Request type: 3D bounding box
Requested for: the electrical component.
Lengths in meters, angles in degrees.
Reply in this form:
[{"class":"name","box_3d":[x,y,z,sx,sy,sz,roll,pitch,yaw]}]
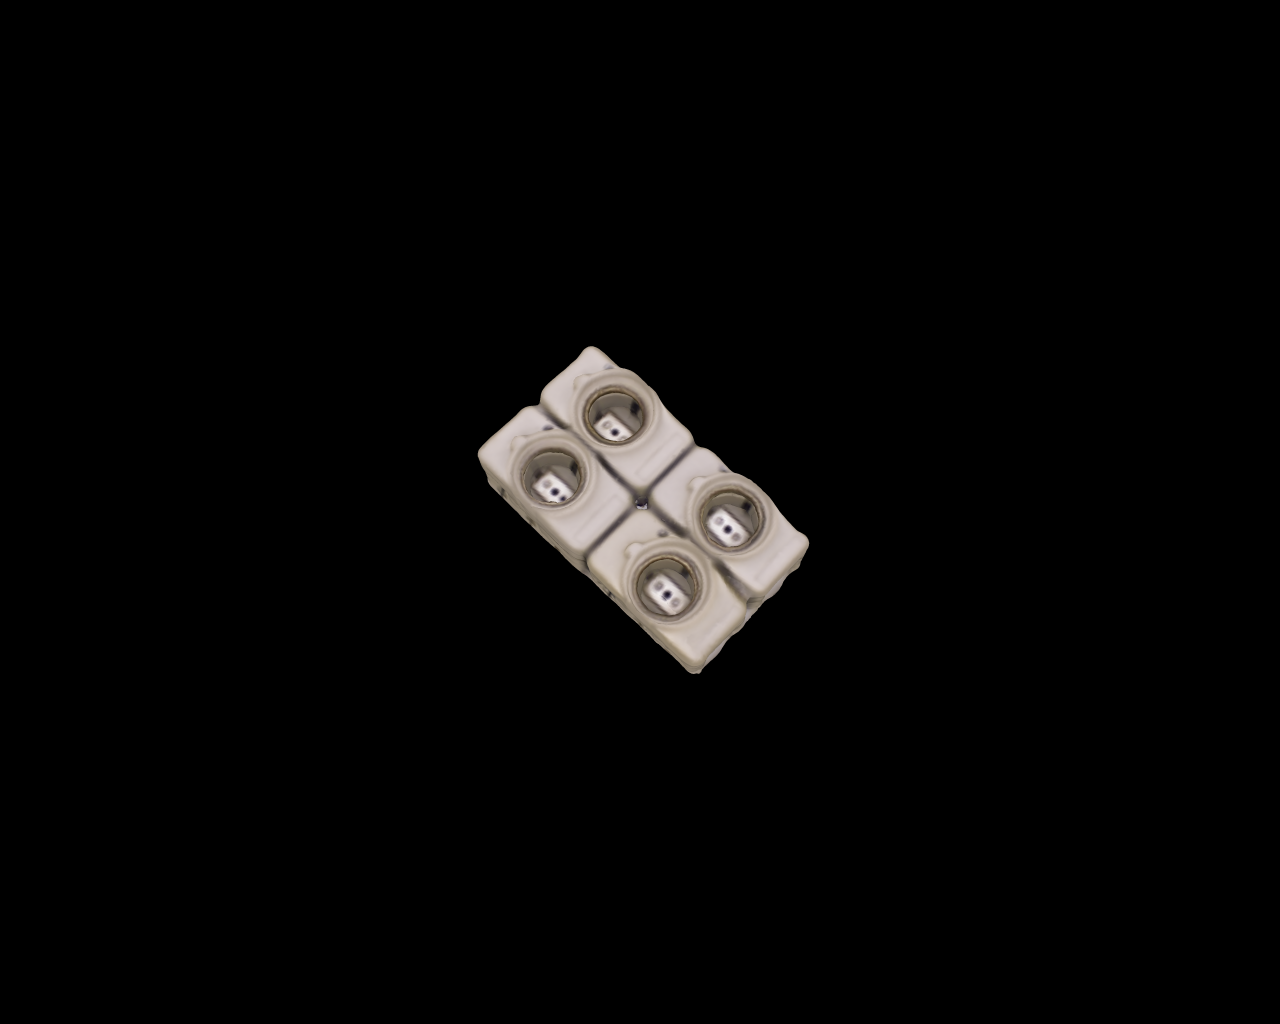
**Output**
[{"class":"electrical component","box_3d":[0.001,-0.003,0.650,0.186,0.105,0.060,43,-12,11]}]
